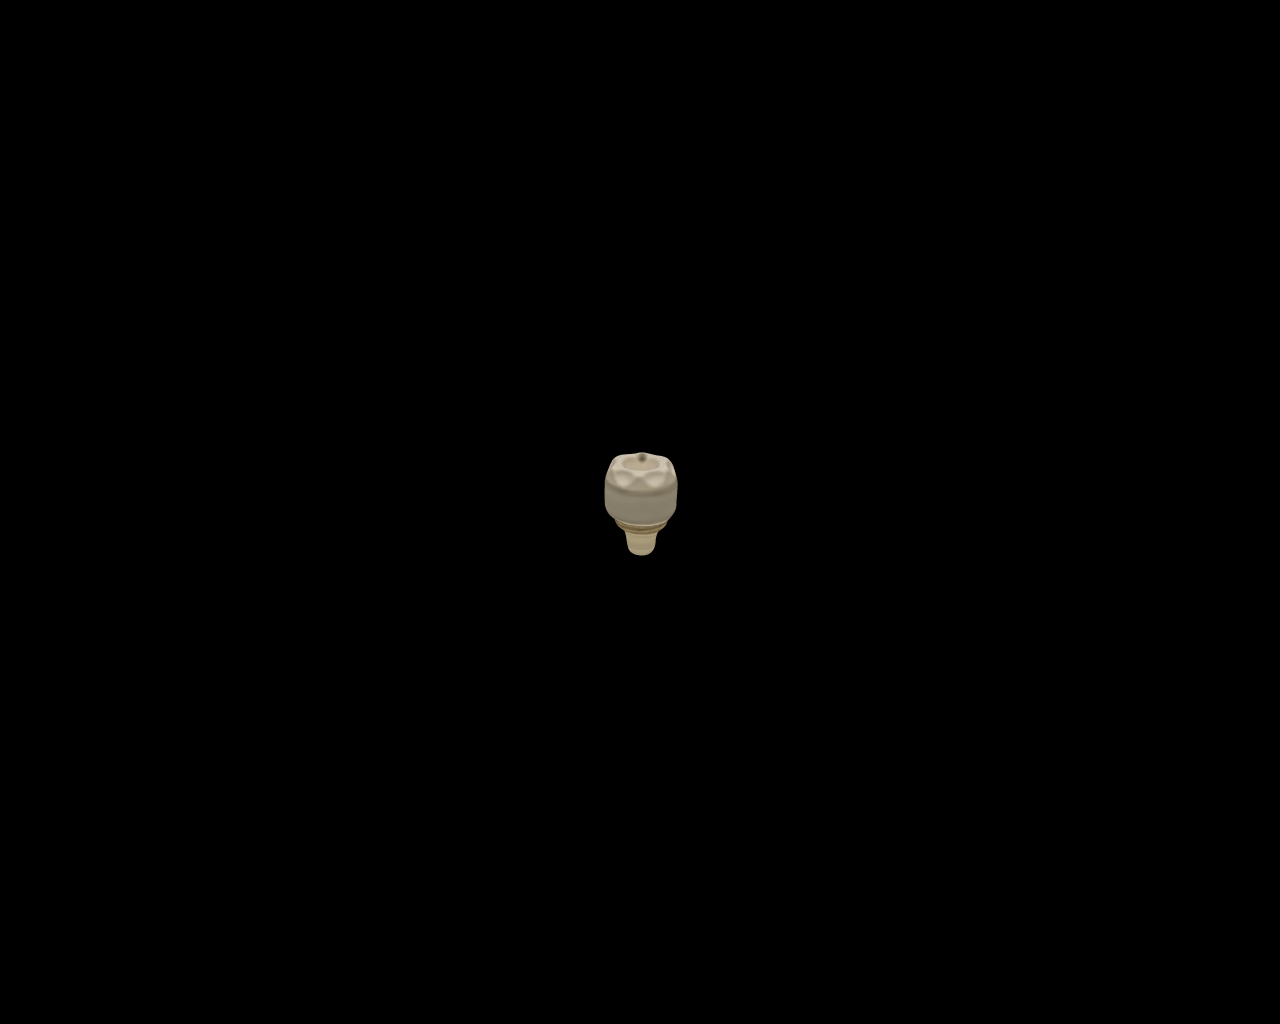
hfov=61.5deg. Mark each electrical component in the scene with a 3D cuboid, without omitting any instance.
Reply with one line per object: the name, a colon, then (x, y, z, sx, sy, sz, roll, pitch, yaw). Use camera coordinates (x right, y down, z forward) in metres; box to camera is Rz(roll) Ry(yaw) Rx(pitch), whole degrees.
electrical component: (0.001, -0.003, 0.650, 0.043, 0.062, 0.043, 0, 25, 0)
